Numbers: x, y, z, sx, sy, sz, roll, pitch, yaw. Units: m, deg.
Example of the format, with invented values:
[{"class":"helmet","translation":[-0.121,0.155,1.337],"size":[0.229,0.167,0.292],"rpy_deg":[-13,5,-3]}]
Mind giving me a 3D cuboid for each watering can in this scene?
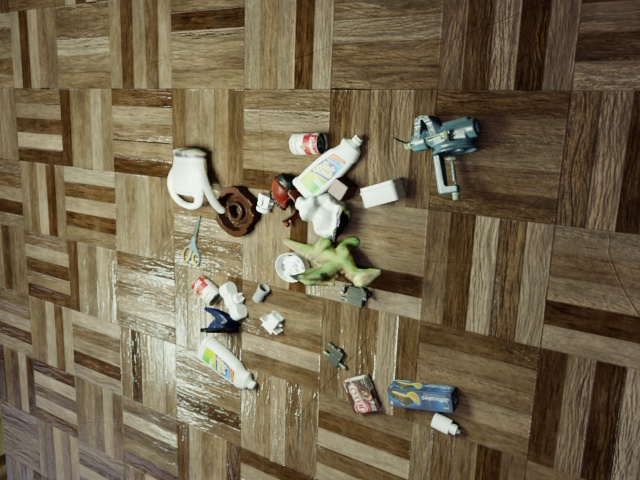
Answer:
[{"class":"watering can","translation":[-0.434,-0.214,1.810],"size":[0.349,0.104,0.222],"rpy_deg":[15,106,41]}]

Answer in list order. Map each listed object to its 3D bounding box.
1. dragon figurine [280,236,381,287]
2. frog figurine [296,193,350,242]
[{"class":"dragon figurine","translation":[0.000,0.067,1.541],"size":[0.411,0.245,0.120],"rpy_deg":[8,109,27]},{"class":"frog figurine","translation":[0.005,-0.080,1.580],"size":[0.160,0.125,0.134],"rpy_deg":[21,126,25]}]
